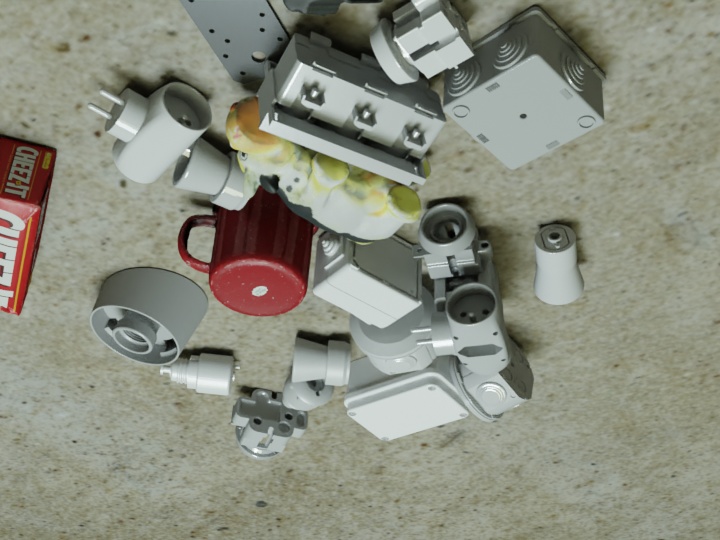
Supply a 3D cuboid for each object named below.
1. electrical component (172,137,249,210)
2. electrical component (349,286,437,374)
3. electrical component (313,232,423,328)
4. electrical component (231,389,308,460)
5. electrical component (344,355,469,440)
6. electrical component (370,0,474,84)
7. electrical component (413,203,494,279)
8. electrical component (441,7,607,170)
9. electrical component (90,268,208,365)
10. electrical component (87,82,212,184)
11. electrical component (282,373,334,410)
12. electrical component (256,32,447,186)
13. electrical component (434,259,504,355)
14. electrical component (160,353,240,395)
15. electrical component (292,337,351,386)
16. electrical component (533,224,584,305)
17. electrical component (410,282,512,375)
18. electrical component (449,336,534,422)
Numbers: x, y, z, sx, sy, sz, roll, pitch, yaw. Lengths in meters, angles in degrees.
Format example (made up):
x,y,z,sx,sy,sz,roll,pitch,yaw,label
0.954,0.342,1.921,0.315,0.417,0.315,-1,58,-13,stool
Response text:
x,y,z,sx,sy,sz,roll,pitch,yaw,label
-0.114,-0.076,0.851,0.055,0.045,0.045,22,138,-24,electrical component
0.034,0.052,0.979,0.080,0.080,0.051,-8,146,14,electrical component
0.000,0.000,0.926,0.096,0.061,0.061,28,136,-28,electrical component
-0.102,0.168,1.155,0.078,0.058,0.057,14,138,-14,electrical component
0.049,0.121,1.082,0.113,0.057,0.078,-22,136,28,electrical component
0.041,-0.158,0.734,0.055,0.048,0.066,-27,134,22,electrical component
0.076,-0.024,0.904,0.066,0.048,0.055,-7,149,12,electrical component
0.117,-0.126,0.769,0.100,0.048,0.100,-26,133,36,electrical component
-0.201,0.043,1.015,0.099,0.064,0.099,13,142,10,electrical component
-0.165,-0.111,0.811,0.079,0.043,0.077,28,136,-28,electrical component
-0.059,0.125,1.107,0.048,0.048,0.062,21,146,-22,electrical component
-0.005,-0.115,0.766,0.121,0.078,0.063,19,126,-23,electrical component
0.098,0.027,0.958,0.050,0.055,0.089,-7,141,13,electrical component
-0.162,0.104,1.090,0.078,0.040,0.040,6,142,-4,electrical component
-0.038,0.090,1.060,0.055,0.045,0.045,5,142,-3,electrical component
0.169,-0.007,0.924,0.044,0.044,0.065,-5,137,10,electrical component
0.083,0.052,0.909,0.079,0.043,0.077,-7,141,14,electrical component
0.127,0.101,1.035,0.051,0.080,0.080,-32,131,29,electrical component
